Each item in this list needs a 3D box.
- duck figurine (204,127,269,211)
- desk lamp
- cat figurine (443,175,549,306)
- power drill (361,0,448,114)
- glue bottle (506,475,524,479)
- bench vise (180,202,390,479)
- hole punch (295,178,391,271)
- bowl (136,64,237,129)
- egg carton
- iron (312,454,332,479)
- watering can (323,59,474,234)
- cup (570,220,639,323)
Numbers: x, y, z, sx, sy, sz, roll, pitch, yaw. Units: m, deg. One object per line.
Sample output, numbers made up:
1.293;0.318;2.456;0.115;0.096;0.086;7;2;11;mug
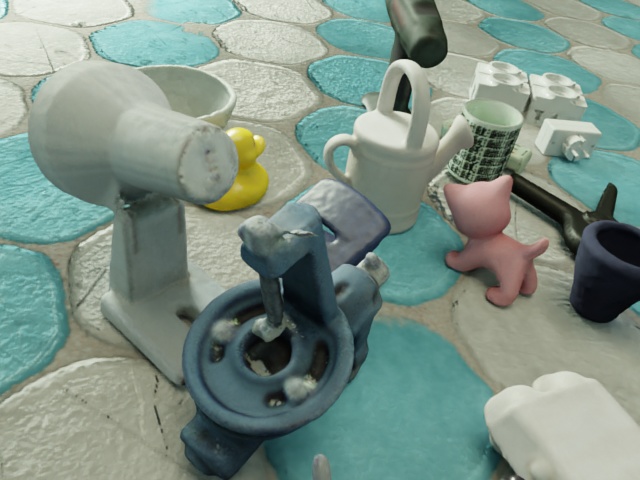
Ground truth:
-0.103;-0.090;0.677;0.077;0.086;0.105;33;44;26;duck figurine
-0.139;-0.025;0.486;0.202;0.213;0.118;34;44;27;desk lamp
0.189;-0.011;0.622;0.067;0.118;0.127;-23;49;-35;cat figurine
0.124;-0.294;0.886;0.076;0.208;0.229;-1;40;-14;power drill
0.081;0.178;0.318;0.037;0.173;0.078;-8;42;-22;glue bottle
-0.021;0.045;0.422;0.121;0.220;0.208;20;39;11;bench vise
0.005;0.002;0.585;0.101;0.091;0.108;-25;50;-36;hole punch
-0.195;-0.166;0.759;0.167;0.075;0.167;7;39;-5;bowl
0.198;0.172;0.437;0.107;0.069;0.150;-9;43;-23;egg carton
0.023;0.236;0.257;0.119;0.141;0.257;-5;41;-19;iron
0.092;-0.114;0.666;0.173;0.194;0.100;-21;48;-33;watering can
0.316;0.048;0.598;0.092;0.095;0.117;-25;50;-36;cup
